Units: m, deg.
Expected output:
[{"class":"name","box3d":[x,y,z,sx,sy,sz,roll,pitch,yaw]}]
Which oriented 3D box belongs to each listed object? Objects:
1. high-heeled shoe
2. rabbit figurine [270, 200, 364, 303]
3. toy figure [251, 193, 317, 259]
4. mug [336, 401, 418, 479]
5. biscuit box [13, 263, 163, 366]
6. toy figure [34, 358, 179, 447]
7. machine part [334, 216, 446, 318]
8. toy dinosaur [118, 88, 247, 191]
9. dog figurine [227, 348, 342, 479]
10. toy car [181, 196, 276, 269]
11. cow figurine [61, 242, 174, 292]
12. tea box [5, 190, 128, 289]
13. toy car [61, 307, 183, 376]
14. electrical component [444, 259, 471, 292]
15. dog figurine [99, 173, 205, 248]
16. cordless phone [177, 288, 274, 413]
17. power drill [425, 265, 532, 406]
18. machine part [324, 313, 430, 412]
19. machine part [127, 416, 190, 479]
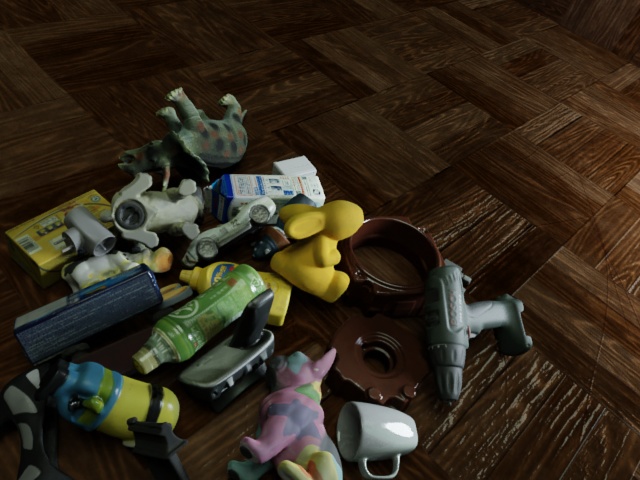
[{"class":"high-heeled shoe","box3d":[-0.325,0.257,0.680,0.249,0.086,0.145,22,51,19]},{"class":"rabbit figurine","box3d":[-0.002,-0.003,0.944,0.162,0.173,0.122,33,13,-23]},{"class":"toy figure","box3d":[-0.069,-0.020,1.031,0.057,0.064,0.154,41,83,-15]},{"class":"mug","box3d":[0.091,0.292,0.786,0.107,0.080,0.110,9,42,-22]},{"class":"biscuit box","box3d":[-0.342,0.106,0.806,0.203,0.062,0.059,-25,22,-20]},{"class":"toy figure","box3d":[-0.271,0.213,0.704,0.180,0.089,0.082,39,27,-27]},{"class":"machine part","box3d":[0.131,0.046,1.033,0.201,0.087,0.202,-1,46,-17]},{"class":"toy dinosaur","box3d":[-0.231,-0.210,1.147,0.405,0.131,0.192,-23,89,-56]},{"class":"dog figurine","box3d":[-0.019,0.259,0.768,0.192,0.108,0.219,29,43,13]},{"class":"toy car","box3d":[-0.167,-0.012,0.980,0.202,0.073,0.056,-35,88,-24]},{"class":"cow figurine","box3d":[-0.338,0.047,0.905,0.167,0.068,0.098,-26,48,-37]},{"class":"tea box","box3d":[-0.429,-0.005,0.923,0.098,0.068,0.169,39,48,18]},{"class":"toy car","box3d":[-0.282,0.172,0.806,0.202,0.053,0.089,-23,72,-35]},{"class":"electrical component","box3d":[0.258,0.071,1.092,0.094,0.021,0.063,33,47,14]},{"class":"dog figurine","box3d":[-0.292,-0.052,0.963,0.172,0.121,0.191,7,2,-15]},{"class":"cordless phone","box3d":[-0.125,0.154,0.780,0.089,0.184,0.146,43,49,18]},{"class":"power drill","box3d":[0.266,0.163,0.930,0.207,0.086,0.232,5,66,-25]},{"class":"machine part","box3d":[0.093,0.202,0.890,0.179,0.056,0.179,9,44,-9]},{"class":"machine part","box3d":[-0.190,0.283,0.675,0.084,0.138,0.039,-9,20,28]}]
